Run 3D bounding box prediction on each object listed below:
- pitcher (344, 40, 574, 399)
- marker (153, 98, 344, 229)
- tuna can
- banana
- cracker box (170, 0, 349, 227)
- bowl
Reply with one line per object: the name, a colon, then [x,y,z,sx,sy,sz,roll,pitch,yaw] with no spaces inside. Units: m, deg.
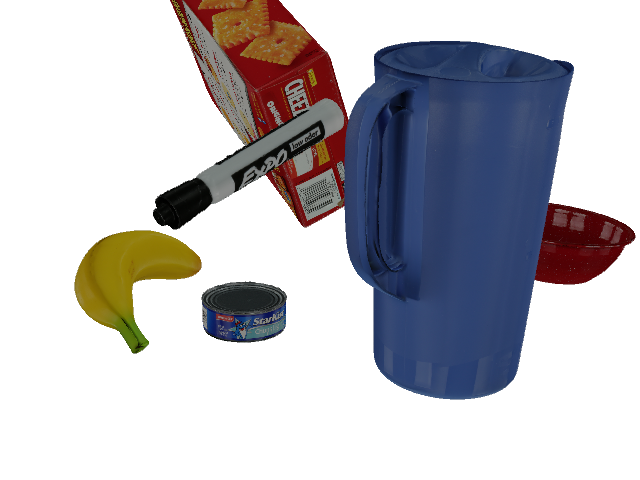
pitcher: [0.089,-0.013,0.750,0.149,0.243,0.145,3,21,1]
marker: [-0.036,-0.040,0.544,0.120,0.020,0.020,-34,20,-32]
tuna can: [-0.077,0.072,1.075,0.086,0.034,0.086,1,18,0]
banana: [-0.131,0.025,0.752,0.037,0.069,0.197,-36,9,14]
cracker box: [-0.050,-0.140,0.909,0.072,0.164,0.214,-29,49,-8]
bowl: [0.243,0.005,1.118,0.162,0.055,0.162,6,17,-2]
